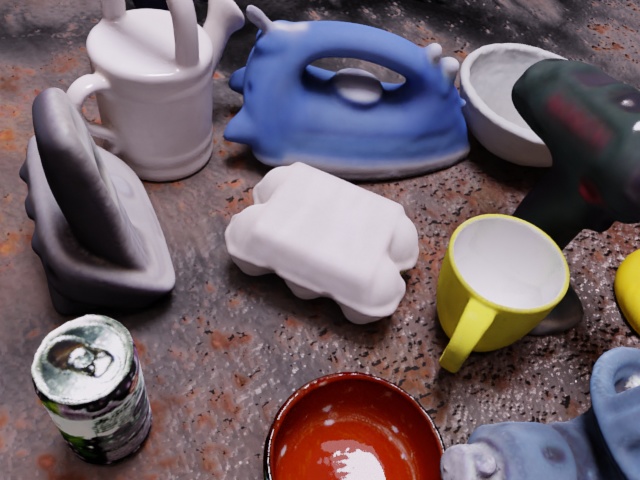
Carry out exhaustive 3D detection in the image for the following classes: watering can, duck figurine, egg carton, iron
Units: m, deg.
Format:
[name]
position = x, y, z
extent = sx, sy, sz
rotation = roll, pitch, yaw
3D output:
[watering can]
position = -0.137, -0.156, 0.482
extent = 0.101, 0.194, 0.173
rotation = 18, 51, 3
[duck figurine]
position = 0.312, 0.041, 0.491
extent = 0.078, 0.086, 0.104
rotation = -10, 55, -19
[egg carton]
position = 0.004, 0.002, 0.469
extent = 0.150, 0.069, 0.107
rotation = 23, 51, 6
[iron]
position = 0.042, -0.143, 0.543
extent = 0.258, 0.141, 0.118
rotation = 3, 52, -9

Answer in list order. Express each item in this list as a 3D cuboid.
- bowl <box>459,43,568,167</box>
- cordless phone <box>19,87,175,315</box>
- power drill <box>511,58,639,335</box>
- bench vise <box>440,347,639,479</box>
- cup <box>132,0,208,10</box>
[bowl]
position = 0.220, -0.133, 0.615
extent = 0.167, 0.075, 0.167
rotation = 6, 52, -7
[cordless phone]
position = -0.161, -0.045, 0.397
extent = 0.094, 0.185, 0.147
rotation = -17, 58, -23
[power drill]
position = 0.204, -0.018, 0.436
extent = 0.076, 0.208, 0.229
rotation = -9, 55, -18
[bench vise]
position = 0.183, 0.120, 0.317
extent = 0.208, 0.220, 0.121
rotation = -18, 58, -23
[cup]
position = -0.161, -0.270, 0.631
extent = 0.117, 0.095, 0.092
rotation = 29, 53, 12
